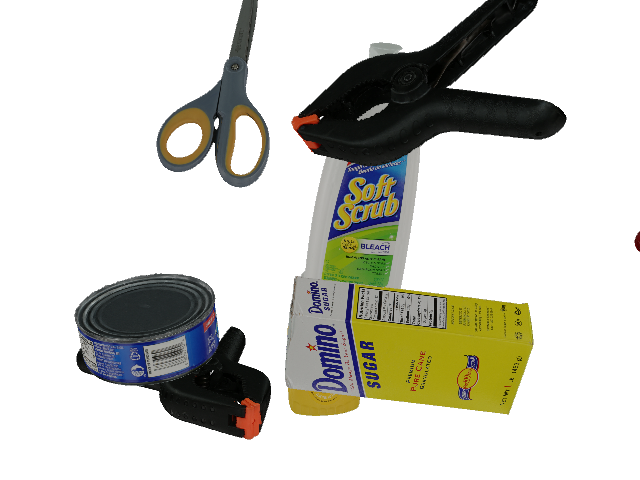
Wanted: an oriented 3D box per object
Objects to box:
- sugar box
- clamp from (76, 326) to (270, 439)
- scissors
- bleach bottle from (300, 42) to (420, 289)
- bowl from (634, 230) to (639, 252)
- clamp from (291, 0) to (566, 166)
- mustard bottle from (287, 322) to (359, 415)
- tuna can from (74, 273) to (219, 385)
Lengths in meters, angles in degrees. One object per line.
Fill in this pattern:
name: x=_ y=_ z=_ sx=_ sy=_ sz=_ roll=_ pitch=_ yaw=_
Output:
sugar box: x=0.063 y=0.080 z=0.801 sx=0.176 sy=0.048 sz=0.093 roll=4 pitch=-44 yaw=-1
clamp: x=-0.097 y=0.118 z=0.931 sx=0.164 sy=0.036 sz=0.210 roll=-8 pitch=17 yaw=-36
scissors: x=-0.086 y=-0.127 z=0.852 sx=0.096 sy=0.202 sz=0.016 roll=-8 pitch=-30 yaw=-2
bleach bottle: x=0.040 y=-0.060 z=1.004 sx=0.102 sy=0.251 sz=0.068 roll=4 pitch=22 yaw=-3
bowl: x=0.408 y=0.027 z=1.105 sx=0.162 sy=0.055 sz=0.162 roll=-3 pitch=22 yaw=1
clamp: x=0.066 y=-0.083 z=0.647 sx=0.172 sy=0.120 sz=0.039 roll=-26 pitch=-48 yaw=16
mustard bottle: x=0.004 y=0.137 z=1.423 sx=0.096 sy=0.192 sz=0.058 roll=-2 pitch=18 yaw=-6
tuna can: x=-0.106 y=0.054 z=0.658 sx=0.086 sy=0.034 sz=0.086 roll=-4 pitch=24 yaw=2
